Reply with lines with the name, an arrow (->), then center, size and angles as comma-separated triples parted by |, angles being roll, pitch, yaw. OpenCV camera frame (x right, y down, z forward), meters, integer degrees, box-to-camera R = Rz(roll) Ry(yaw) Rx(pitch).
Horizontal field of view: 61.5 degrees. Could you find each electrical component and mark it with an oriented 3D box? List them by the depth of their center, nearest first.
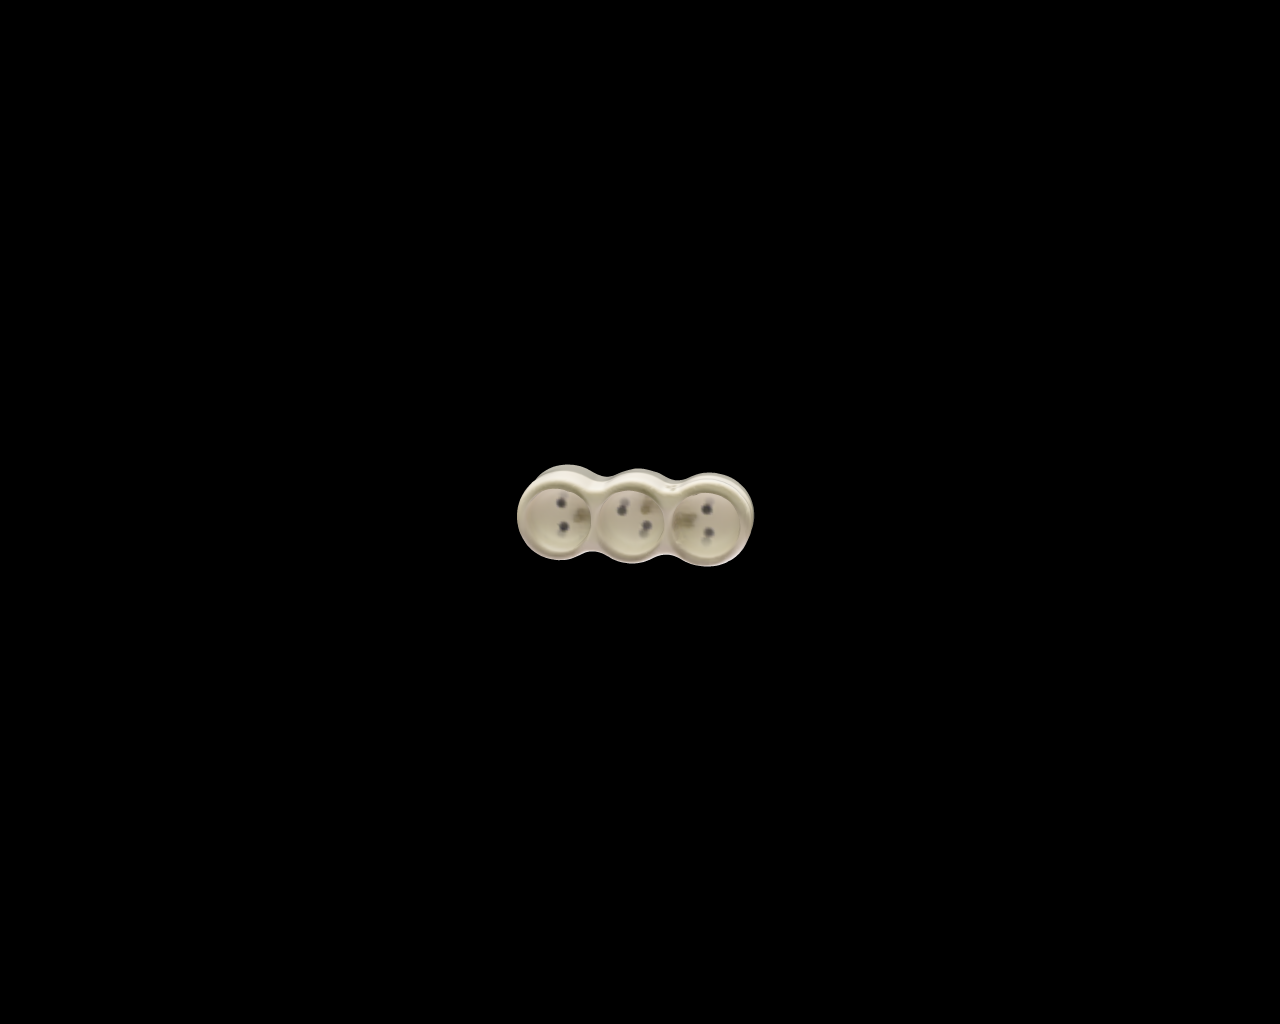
electrical component -> 0.001, -0.003, 0.650 | 0.138, 0.052, 0.074 | 3, 16, 9
